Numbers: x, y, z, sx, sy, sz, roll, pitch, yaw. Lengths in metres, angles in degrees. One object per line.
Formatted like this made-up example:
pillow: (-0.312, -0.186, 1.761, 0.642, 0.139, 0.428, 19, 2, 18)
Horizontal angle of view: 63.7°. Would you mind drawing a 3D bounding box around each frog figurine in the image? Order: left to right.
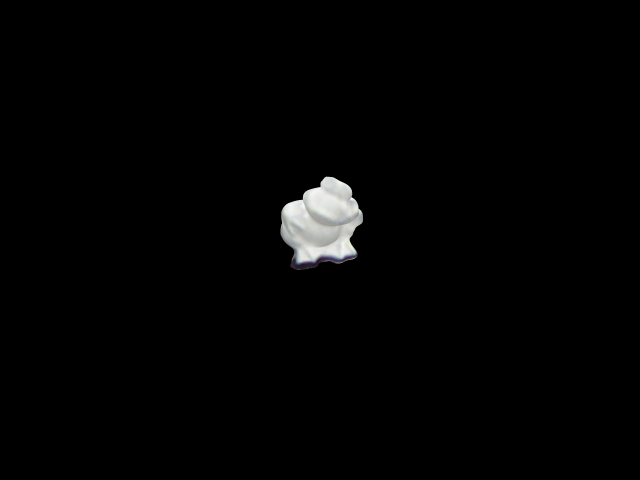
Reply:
frog figurine: (0.003, -0.043, 0.850, 0.137, 0.156, 0.125, 4, 35, 5)
